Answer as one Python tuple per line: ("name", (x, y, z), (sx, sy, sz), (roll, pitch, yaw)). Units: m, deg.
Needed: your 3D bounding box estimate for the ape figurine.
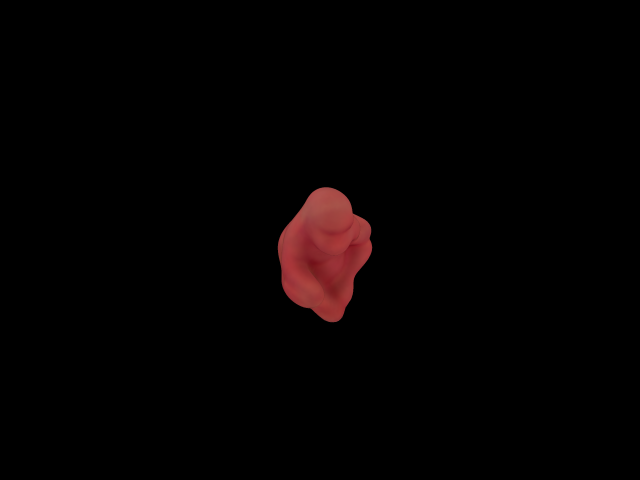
("ape figurine", (0.004, 0.001, 0.400), (0.078, 0.092, 0.076), (-27, 58, -18))
